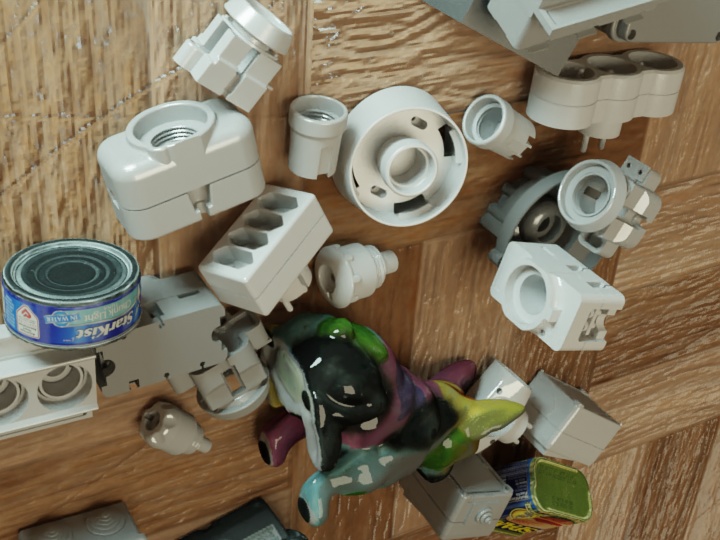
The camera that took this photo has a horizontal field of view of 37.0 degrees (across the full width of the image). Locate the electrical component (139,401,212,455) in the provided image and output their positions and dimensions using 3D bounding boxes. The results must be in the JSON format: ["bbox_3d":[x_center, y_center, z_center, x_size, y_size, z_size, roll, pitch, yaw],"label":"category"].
[{"bbox_3d":[-0.136,0.124,0.815,0.035,0.035,0.061,-49,136,4],"label":"electrical component"}]

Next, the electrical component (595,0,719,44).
[{"bbox_3d":[0.230,-0.215,0.816,0.113,0.057,0.078,-7,123,-31],"label":"electrical component"}]

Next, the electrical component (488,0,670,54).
[{"bbox_3d":[0.148,-0.189,0.697,0.121,0.078,0.063,-20,158,-22],"label":"electrical component"}]

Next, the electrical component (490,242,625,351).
[{"bbox_3d":[0.147,0.019,0.828,0.056,0.089,0.050,3,118,-35],"label":"electrical component"}]

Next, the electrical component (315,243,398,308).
[{"bbox_3d":[0.000,0.000,0.817,0.062,0.048,0.048,-16,127,-34],"label":"electrical component"}]

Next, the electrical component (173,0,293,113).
[{"bbox_3d":[-0.075,-0.138,0.673,0.066,0.048,0.055,27,110,-42],"label":"electrical component"}]

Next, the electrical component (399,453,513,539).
[{"bbox_3d":[0.088,0.204,0.975,0.062,0.096,0.061,5,118,-36],"label":"electrical component"}]

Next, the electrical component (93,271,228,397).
[{"bbox_3d":[-0.144,0.040,0.738,0.089,0.055,0.050,-16,127,-25],"label":"electrical component"}]

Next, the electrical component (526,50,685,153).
[{"bbox_3d":[0.191,-0.128,0.852,0.138,0.052,0.073,-12,125,-28],"label":"electrical component"}]

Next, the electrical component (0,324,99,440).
[{"bbox_3d":[-0.238,0.069,0.689,0.121,0.063,0.078,-12,125,-27],"label":"electrical component"}]

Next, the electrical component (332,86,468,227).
[{"bbox_3d":[0.028,-0.082,0.783,0.099,0.064,0.099,-8,117,-16],"label":"electrical component"}]

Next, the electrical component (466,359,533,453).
[{"bbox_3d":[0.127,0.133,0.985,0.079,0.044,0.077,38,95,-29],"label":"electrical component"}]

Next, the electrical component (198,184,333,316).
[{"bbox_3d":[-0.058,-0.003,0.753,0.083,0.047,0.075,-53,138,-26],"label":"electrical component"}]

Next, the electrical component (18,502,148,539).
[{"bbox_3d":[-0.213,0.233,0.826,0.100,0.048,0.099,-11,125,-28],"label":"electrical component"}]

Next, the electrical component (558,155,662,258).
[{"bbox_3d":[0.190,-0.053,0.832,0.057,0.058,0.078,18,108,-43],"label":"electrical component"}]

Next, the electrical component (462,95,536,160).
[{"bbox_3d":[0.107,-0.107,0.819,0.046,0.040,0.040,20,107,-46],"label":"electrical component"}]

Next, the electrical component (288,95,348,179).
[{"bbox_3d":[-0.031,-0.091,0.738,0.040,0.040,0.046,-12,131,-27],"label":"electrical component"}]

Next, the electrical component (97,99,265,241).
[{"bbox_3d":[-0.114,-0.068,0.686,0.095,0.054,0.059,-24,130,-19],"label":"electrical component"}]

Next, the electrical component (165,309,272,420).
[{"bbox_3d":[-0.100,0.072,0.789,0.078,0.058,0.057,-31,129,-12],"label":"electrical component"}]

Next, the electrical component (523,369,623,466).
[{"bbox_3d":[0.200,0.148,1.037,0.096,0.062,0.061,26,103,-42],"label":"electrical component"}]
